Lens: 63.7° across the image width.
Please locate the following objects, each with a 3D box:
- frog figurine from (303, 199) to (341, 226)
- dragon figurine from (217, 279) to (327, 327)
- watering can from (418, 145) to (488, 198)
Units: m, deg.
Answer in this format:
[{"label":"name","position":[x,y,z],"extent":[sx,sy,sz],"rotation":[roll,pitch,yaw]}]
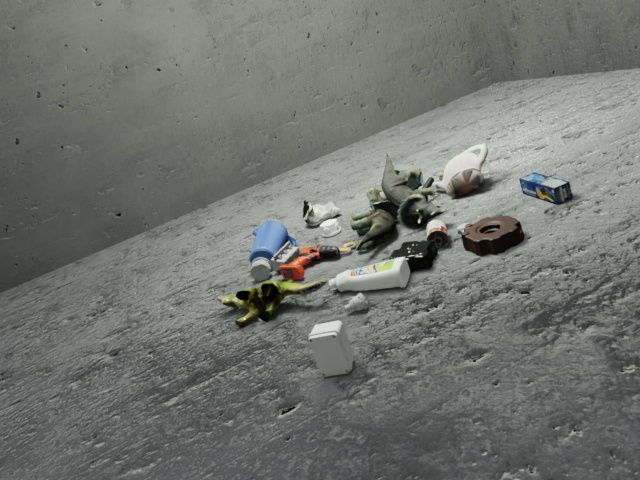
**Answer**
[{"label":"frog figurine","position":[0.007,-0.117,2.321],"extent":[0.159,0.123,0.137],"rotation":[12,-3,-21]},{"label":"dragon figurine","position":[-0.153,0.164,1.678],"extent":[0.409,0.121,0.245],"rotation":[-15,11,11]},{"label":"watering can","position":[0.536,-0.247,2.074],"extent":[0.342,0.103,0.230],"rotation":[-39,23,31]}]
